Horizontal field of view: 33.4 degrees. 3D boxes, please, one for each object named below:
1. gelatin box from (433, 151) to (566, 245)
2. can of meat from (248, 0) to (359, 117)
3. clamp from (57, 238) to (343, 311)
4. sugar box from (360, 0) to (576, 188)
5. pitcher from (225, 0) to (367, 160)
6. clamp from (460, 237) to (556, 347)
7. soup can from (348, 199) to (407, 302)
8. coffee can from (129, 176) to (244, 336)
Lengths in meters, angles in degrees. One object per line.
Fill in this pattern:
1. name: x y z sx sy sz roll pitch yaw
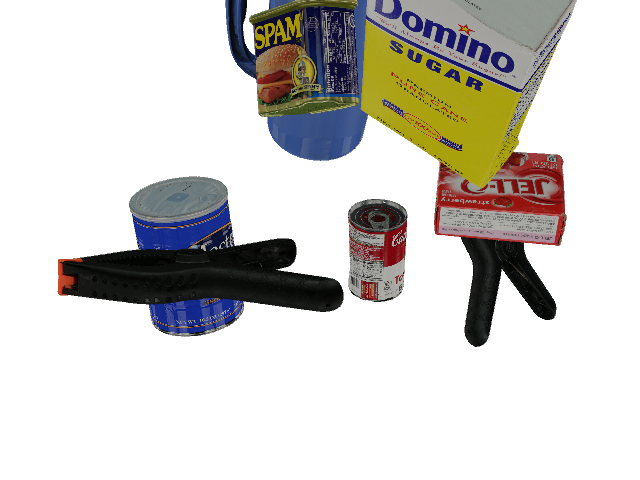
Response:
1. gelatin box: 0.127 -0.033 0.755 0.089 0.030 0.073 5 39 7
2. can of meat: -0.013 -0.148 0.878 0.057 0.084 0.102 -5 2 -36
3. clamp: -0.092 0.028 0.818 0.209 0.036 0.165 -2 11 -21
4. sugar box: 0.070 -0.095 0.561 0.093 0.048 0.176 34 -12 11
5. pitcher: -0.005 -0.202 1.100 0.149 0.243 0.144 31 51 19
6. clamp: 0.164 0.016 1.019 0.039 0.171 0.120 -14 9 46
7. soup can: 0.065 0.012 1.243 0.068 0.102 0.068 0 33 0
8. coffee can: -0.141 0.016 1.134 0.103 0.140 0.103 -5 26 2
